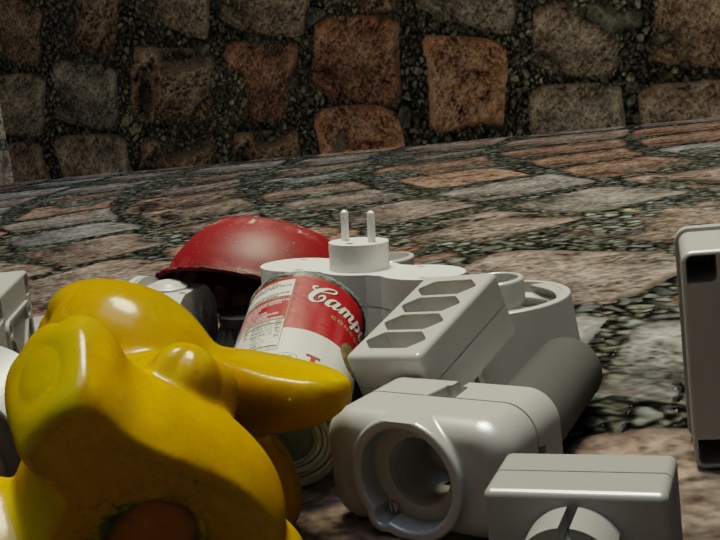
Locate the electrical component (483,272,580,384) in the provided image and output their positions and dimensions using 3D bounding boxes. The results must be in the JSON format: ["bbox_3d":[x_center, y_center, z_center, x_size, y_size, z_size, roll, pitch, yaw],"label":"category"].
[{"bbox_3d":[0.089,0.035,0.701,0.108,0.060,0.108,-7,10,1],"label":"electrical component"}]

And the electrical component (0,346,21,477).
[{"bbox_3d":[-0.175,0.085,0.516,0.099,0.099,0.064,-3,17,22],"label":"electrical component"}]

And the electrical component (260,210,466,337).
[{"bbox_3d":[0.000,0.000,0.656,0.138,0.073,0.052,4,11,32],"label":"electrical component"}]

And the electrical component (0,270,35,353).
[{"bbox_3d":[-0.225,0.062,0.636,0.056,0.108,0.108,-6,10,-7],"label":"electrical component"}]

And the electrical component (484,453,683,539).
[{"bbox_3d":[0.078,0.101,0.384,0.066,0.047,0.077,-3,11,22],"label":"electrical component"}]

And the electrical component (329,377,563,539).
[{"bbox_3d":[0.036,0.084,0.486,0.095,0.053,0.059,1,13,36],"label":"electrical component"}]

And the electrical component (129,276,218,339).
[{"bbox_3d":[-0.136,0.045,0.751,0.051,0.080,0.080,2,13,17],"label":"electrical component"}]

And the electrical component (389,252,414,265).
[{"bbox_3d":[0.024,0.017,0.856,0.045,0.055,0.045,-7,10,1],"label":"electrical component"}]

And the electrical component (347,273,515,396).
[{"bbox_3d":[0.045,0.055,0.571,0.047,0.075,0.083,-4,27,40],"label":"electrical component"}]

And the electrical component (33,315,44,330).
[{"bbox_3d":[-0.213,0.064,0.770,0.074,0.052,0.138,-10,11,-15],"label":"electrical component"}]

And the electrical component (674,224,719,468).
[{"bbox_3d":[0.207,0.033,0.502,0.109,0.108,0.056,-4,13,16],"label":"electrical component"}]
